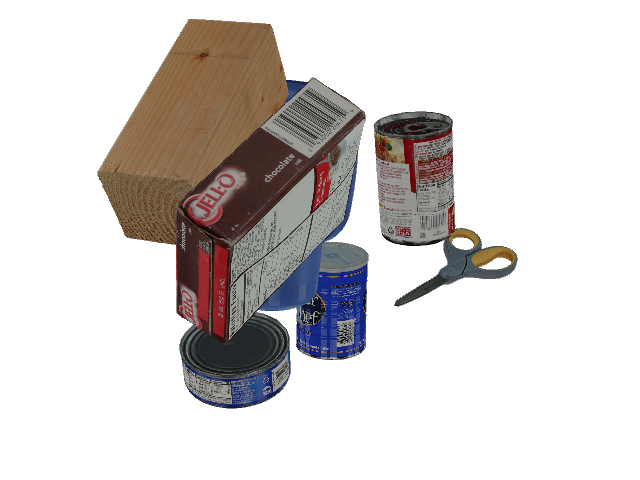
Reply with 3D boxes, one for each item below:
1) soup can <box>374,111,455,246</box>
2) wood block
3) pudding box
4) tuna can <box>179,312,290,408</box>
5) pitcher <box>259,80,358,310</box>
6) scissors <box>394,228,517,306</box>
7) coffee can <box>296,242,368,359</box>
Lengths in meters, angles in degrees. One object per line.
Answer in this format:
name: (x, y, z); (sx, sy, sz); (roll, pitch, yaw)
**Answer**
soup can: (0.084, -0.054, 0.932); (0.068, 0.102, 0.068); (-4, 23, 2)
wood block: (-0.109, -0.101, 0.971); (0.091, 0.206, 0.090); (8, -39, 19)
pudding box: (-0.026, -0.014, 0.541); (0.039, 0.113, 0.090); (35, -33, 17)
tuna can: (-0.066, 0.093, 0.834); (0.086, 0.034, 0.086); (-2, 31, 1)
pitcher: (-0.043, -0.048, 1.166); (0.145, 0.243, 0.149); (0, 21, -8)
scissors: (0.138, 0.027, 1.217); (0.201, 0.016, 0.096); (-11, 41, -33)
coffee can: (0.016, 0.085, 1.520); (0.103, 0.140, 0.103); (0, 20, 0)
